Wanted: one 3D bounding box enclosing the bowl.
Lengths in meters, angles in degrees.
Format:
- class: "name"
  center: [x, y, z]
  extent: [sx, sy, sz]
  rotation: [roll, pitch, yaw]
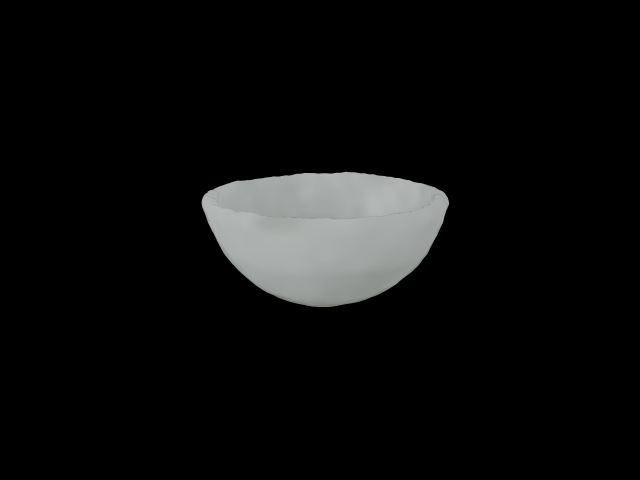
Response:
- class: "bowl"
  center: [0.004, 0.001, 0.400]
  extent: [0.167, 0.075, 0.167]
  rotation: [0, 16, 0]
